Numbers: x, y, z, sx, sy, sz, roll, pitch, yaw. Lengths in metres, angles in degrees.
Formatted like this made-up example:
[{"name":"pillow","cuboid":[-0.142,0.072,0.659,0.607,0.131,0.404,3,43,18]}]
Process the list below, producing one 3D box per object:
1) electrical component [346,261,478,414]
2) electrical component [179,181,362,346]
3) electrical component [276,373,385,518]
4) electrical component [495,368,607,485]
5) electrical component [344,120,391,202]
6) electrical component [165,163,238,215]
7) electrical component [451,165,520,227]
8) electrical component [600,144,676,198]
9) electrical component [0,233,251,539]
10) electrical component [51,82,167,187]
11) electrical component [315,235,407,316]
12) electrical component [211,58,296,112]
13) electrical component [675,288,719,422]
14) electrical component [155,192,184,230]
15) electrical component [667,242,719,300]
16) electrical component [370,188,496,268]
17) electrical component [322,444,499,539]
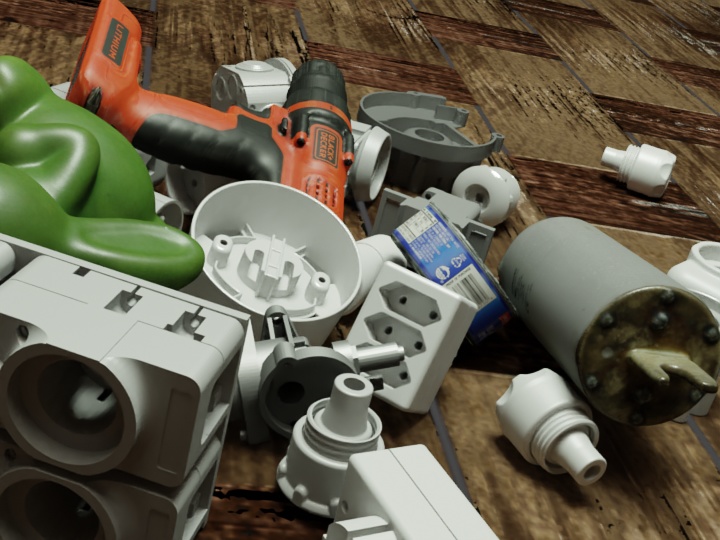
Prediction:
[{"name":"electrical component","cuboid":[0.030,0.039,0.584,0.047,0.065,0.077,26,0,22]},{"name":"electrical component","cuboid":[-0.052,0.003,0.600,0.099,0.064,0.099,20,30,-12]},{"name":"electrical component","cuboid":[-0.009,0.077,0.484,0.048,0.062,0.048,12,27,-6]},{"name":"electrical component","cuboid":[0.101,0.083,0.550,0.043,0.043,0.062,-1,32,-29]},{"name":"electrical component","cuboid":[-0.011,-0.084,0.803,0.057,0.058,0.078,16,26,11]},{"name":"electrical component","cuboid":[-0.089,-0.065,0.743,0.043,0.043,0.081,34,32,33]},{"name":"electrical component","cuboid":[0.103,-0.058,0.827,0.048,0.048,0.062,28,23,24]},{"name":"electrical component","cuboid":[0.249,-0.093,0.969,0.062,0.043,0.043,21,27,16]},{"name":"electrical component","cuboid":[-0.149,0.047,0.423,0.186,0.105,0.060,18,27,6]},{"name":"electrical component","cuboid":[-0.184,-0.084,0.721,0.095,0.053,0.059,23,27,16]},{"name":"electrical component","cuboid":[0.000,0.000,0.665,0.044,0.044,0.065,27,25,24]},{"name":"electrical component","cuboid":[-0.077,-0.120,0.816,0.051,0.080,0.080,-8,34,-30]},{"name":"electrical component","cuboid":[0.195,0.047,0.653,0.058,0.057,0.078,18,27,7]},{"name":"electrical component","cuboid":[-0.153,-0.036,0.653,0.081,0.043,0.043,23,28,17]},{"name":"electrical component","cuboid":[0.242,0.020,0.726,0.054,0.059,0.095,32,31,32]},{"name":"electrical component","cuboid":[0.053,-0.027,0.742,0.081,0.042,0.064,22,24,13]},{"name":"electrical component","cuboid":[0.009,0.117,0.432,0.076,0.047,0.083,-3,31,-29]}]
